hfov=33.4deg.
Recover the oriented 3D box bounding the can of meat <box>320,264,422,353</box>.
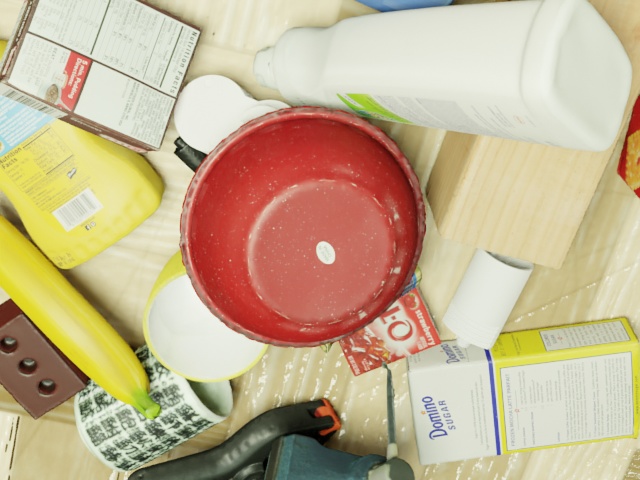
[{"bbox_3d":[0.010,0.013,0.751,0.084,0.057,0.102,-34,76,-9],"label":"can of meat"}]

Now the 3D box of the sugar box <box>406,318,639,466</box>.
[{"bbox_3d":[0.159,0.119,0.838,0.176,0.048,0.093,-6,115,5],"label":"sugar box"}]

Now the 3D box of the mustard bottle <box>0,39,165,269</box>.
[{"bbox_3d":[-0.200,-0.076,0.731,0.096,0.058,0.191,-31,112,16],"label":"mustard bottle"}]

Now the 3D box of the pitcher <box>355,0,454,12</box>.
[{"bbox_3d":[-0.022,-0.220,0.643,0.242,0.149,0.145,23,96,-15],"label":"pitcher"}]

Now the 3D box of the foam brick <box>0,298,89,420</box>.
[{"bbox_3d":[-0.216,0.084,0.807,0.053,0.051,0.078,-32,111,12],"label":"foam brick"}]

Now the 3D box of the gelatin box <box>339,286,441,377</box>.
[{"bbox_3d":[0.042,0.052,0.811,0.073,0.030,0.089,-22,113,8],"label":"gelatin box"}]

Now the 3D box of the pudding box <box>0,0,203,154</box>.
[{"bbox_3d":[-0.143,-0.118,0.694,0.113,0.039,0.090,23,81,-28],"label":"pudding box"}]

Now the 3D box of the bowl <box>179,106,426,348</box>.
[{"bbox_3d":[-0.004,0.001,0.662,0.162,0.055,0.162,-3,107,-11],"label":"bowl"}]

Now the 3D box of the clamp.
[{"bbox_3d":[-0.067,0.174,0.834,0.171,0.039,0.120,-36,150,1],"label":"clamp"}]

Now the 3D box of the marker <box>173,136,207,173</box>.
[{"bbox_3d":[-0.063,-0.030,0.777,0.020,0.020,0.121,-36,110,14],"label":"marker"}]

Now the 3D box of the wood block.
[{"bbox_3d":[0.150,-0.098,0.714,0.090,0.091,0.206,15,113,-8],"label":"wood block"}]

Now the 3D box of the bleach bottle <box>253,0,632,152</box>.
[{"bbox_3d":[0.053,-0.104,0.649,0.102,0.251,0.068,28,77,-49],"label":"bleach bottle"}]

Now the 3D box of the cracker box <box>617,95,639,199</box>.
[{"bbox_3d":[0.304,-0.025,0.682,0.164,0.213,0.072,6,114,-5],"label":"cracker box"}]

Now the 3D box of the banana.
[{"bbox_3d":[-0.181,0.047,0.747,0.198,0.070,0.037,47,66,-6],"label":"banana"}]
